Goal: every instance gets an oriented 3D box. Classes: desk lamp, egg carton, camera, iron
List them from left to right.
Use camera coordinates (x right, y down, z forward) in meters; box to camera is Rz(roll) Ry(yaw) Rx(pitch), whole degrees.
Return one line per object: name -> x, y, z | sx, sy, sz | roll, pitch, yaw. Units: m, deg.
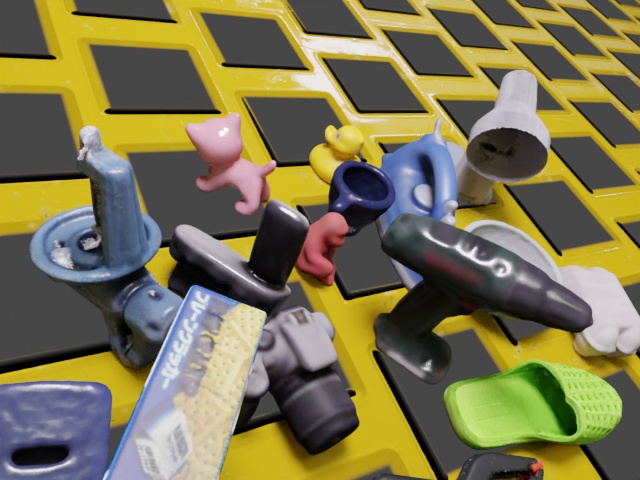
camera -> -0.027, 0.147, 0.586 | 0.143, 0.100, 0.136 | -14, 58, -35
iron -> 0.159, -0.054, 0.831 | 0.119, 0.141, 0.258 | 12, 47, -16
desk lamp -> 0.280, -0.157, 0.932 | 0.118, 0.213, 0.203 | 22, 44, -6
egg carton -> 0.413, 0.106, 0.861 | 0.107, 0.069, 0.150 | 5, 49, -22

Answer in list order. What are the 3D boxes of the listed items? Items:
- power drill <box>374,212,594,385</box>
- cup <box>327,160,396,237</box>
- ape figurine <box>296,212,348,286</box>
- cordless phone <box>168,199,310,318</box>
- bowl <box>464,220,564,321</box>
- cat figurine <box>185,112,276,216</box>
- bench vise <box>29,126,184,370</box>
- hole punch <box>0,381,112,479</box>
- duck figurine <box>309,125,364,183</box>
power drill -> 0.158, 0.077, 0.664 | 0.229, 0.208, 0.076 | 34, 45, 6
cup -> 0.041, -0.043, 0.796 | 0.091, 0.095, 0.118 | 38, 45, 10
ape figurine -> 0.007, 0.003, 0.740 | 0.076, 0.092, 0.078 | 36, 45, 8
cordless phone -> -0.086, 0.003, 0.628 | 0.147, 0.185, 0.094 | 30, 44, 2
bowl -> 0.260, 0.055, 0.829 | 0.168, 0.074, 0.167 | 14, 46, -14
cat figurine -> -0.117, -0.111, 0.765 | 0.128, 0.117, 0.067 | 28, 44, 0
bench vise -> -0.181, 0.008, 0.552 | 0.207, 0.219, 0.121 | 28, 44, 0
hole punch -> -0.226, 0.176, 0.471 | 0.109, 0.091, 0.101 | 3, 49, -23
duck figurine -> 0.041, -0.134, 0.885 | 0.104, 0.086, 0.078 | 37, 45, 9
